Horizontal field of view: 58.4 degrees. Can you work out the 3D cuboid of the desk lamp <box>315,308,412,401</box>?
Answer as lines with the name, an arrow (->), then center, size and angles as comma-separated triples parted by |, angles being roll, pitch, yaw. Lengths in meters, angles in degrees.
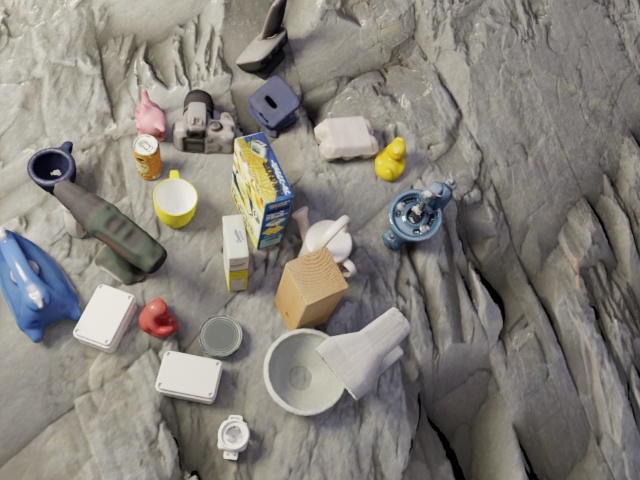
desk lamp -> 0.085, 0.214, 1.096 | 0.203, 0.213, 0.118 | -35, 76, -24

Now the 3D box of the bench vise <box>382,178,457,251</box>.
bench vise -> 0.230, -0.090, 1.266 | 0.121, 0.219, 0.208 | 29, 63, 3

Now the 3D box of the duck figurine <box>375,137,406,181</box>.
duck figurine -> 0.178, -0.201, 1.382 | 0.077, 0.086, 0.104 | 21, 63, -1

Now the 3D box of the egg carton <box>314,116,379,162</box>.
egg carton -> 0.064, -0.244, 1.388 | 0.150, 0.069, 0.107 | -9, 67, -15

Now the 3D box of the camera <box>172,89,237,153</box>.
camera -> -0.264, -0.281, 1.318 | 0.143, 0.100, 0.137 | 2, 65, -11

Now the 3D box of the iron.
iron -> -0.557, 0.056, 1.075 | 0.119, 0.141, 0.258 | -31, 75, -23

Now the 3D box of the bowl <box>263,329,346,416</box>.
bowl -> -0.031, 0.264, 1.126 | 0.167, 0.074, 0.167 | 5, 64, -10

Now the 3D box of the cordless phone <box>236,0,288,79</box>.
cordless phone -> -0.135, -0.504, 1.403 | 0.094, 0.185, 0.148 | 28, 63, 2

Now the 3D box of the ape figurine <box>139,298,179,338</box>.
ape figurine -> -0.315, 0.146, 1.112 | 0.076, 0.092, 0.078 | 2, 65, -11

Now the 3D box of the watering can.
watering can -> 0.009, 0.006, 1.189 | 0.173, 0.194, 0.101 | 26, 63, 1

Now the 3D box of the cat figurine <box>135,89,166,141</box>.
cat figurine -> -0.381, -0.278, 1.283 | 0.067, 0.117, 0.127 | -11, 68, -16

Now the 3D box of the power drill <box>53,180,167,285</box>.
power drill -> -0.396, 0.000, 1.098 | 0.229, 0.208, 0.076 | 32, 63, 4

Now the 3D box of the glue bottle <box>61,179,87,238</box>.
glue bottle -> -0.482, -0.071, 1.133 | 0.037, 0.173, 0.078 | 19, 63, -2

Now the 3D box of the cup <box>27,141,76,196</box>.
cup -> -0.545, -0.142, 1.197 | 0.091, 0.095, 0.118 | 20, 63, -2

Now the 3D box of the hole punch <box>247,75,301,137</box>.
hole punch -> -0.111, -0.322, 1.375 | 0.101, 0.091, 0.108 | -35, 76, -24
